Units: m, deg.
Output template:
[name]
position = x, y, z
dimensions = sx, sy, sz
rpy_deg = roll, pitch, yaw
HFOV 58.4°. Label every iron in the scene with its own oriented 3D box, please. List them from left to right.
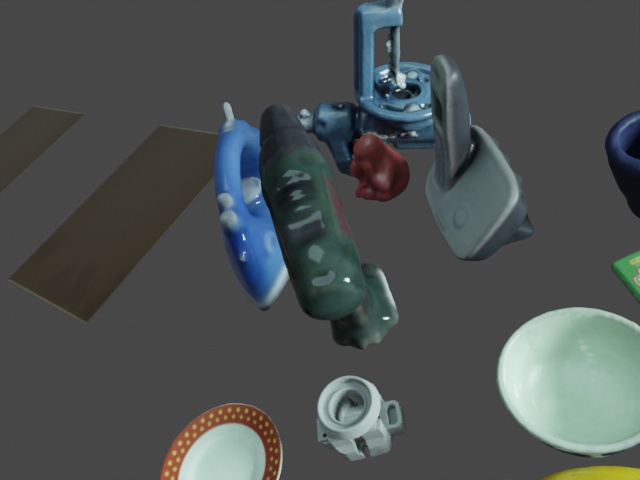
[iron]
position = -0.092, -0.053, 0.710
dimensions = 0.118, 0.142, 0.258
rpy_deg = -17, 44, 12

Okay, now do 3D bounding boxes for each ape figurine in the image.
[ape figurine]
position = 0.067, -0.092, 0.700
dimensions = 0.076, 0.092, 0.077
rpy_deg = -23, 44, 7

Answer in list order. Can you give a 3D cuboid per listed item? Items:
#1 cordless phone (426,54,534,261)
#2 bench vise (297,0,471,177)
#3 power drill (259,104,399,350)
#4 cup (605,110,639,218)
[cordless phone]
position = 0.147, -0.083, 0.582
dimensions = 0.094, 0.186, 0.147
rpy_deg = -24, 43, 6
[bench vise]
position = 0.063, -0.178, 0.689
dimensions = 0.207, 0.220, 0.121
rpy_deg = -25, 43, 5
[power drill]
position = 0.005, 0.002, 0.560
dimensions = 0.075, 0.209, 0.229
rpy_deg = -23, 43, 6
[cup]
position = 0.333, -0.069, 0.540
dimensions = 0.117, 0.095, 0.091
rpy_deg = -21, 44, 9
